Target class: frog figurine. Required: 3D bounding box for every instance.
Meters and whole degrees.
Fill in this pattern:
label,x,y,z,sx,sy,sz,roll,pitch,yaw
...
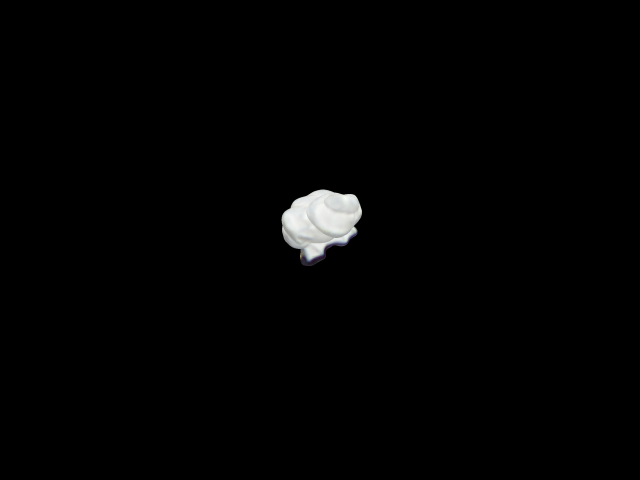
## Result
label,x,y,z,sx,sy,sz,roll,pitch,yaw
frog figurine,0.003,-0.043,0.850,0.137,0.125,0.156,-13,-26,-7
